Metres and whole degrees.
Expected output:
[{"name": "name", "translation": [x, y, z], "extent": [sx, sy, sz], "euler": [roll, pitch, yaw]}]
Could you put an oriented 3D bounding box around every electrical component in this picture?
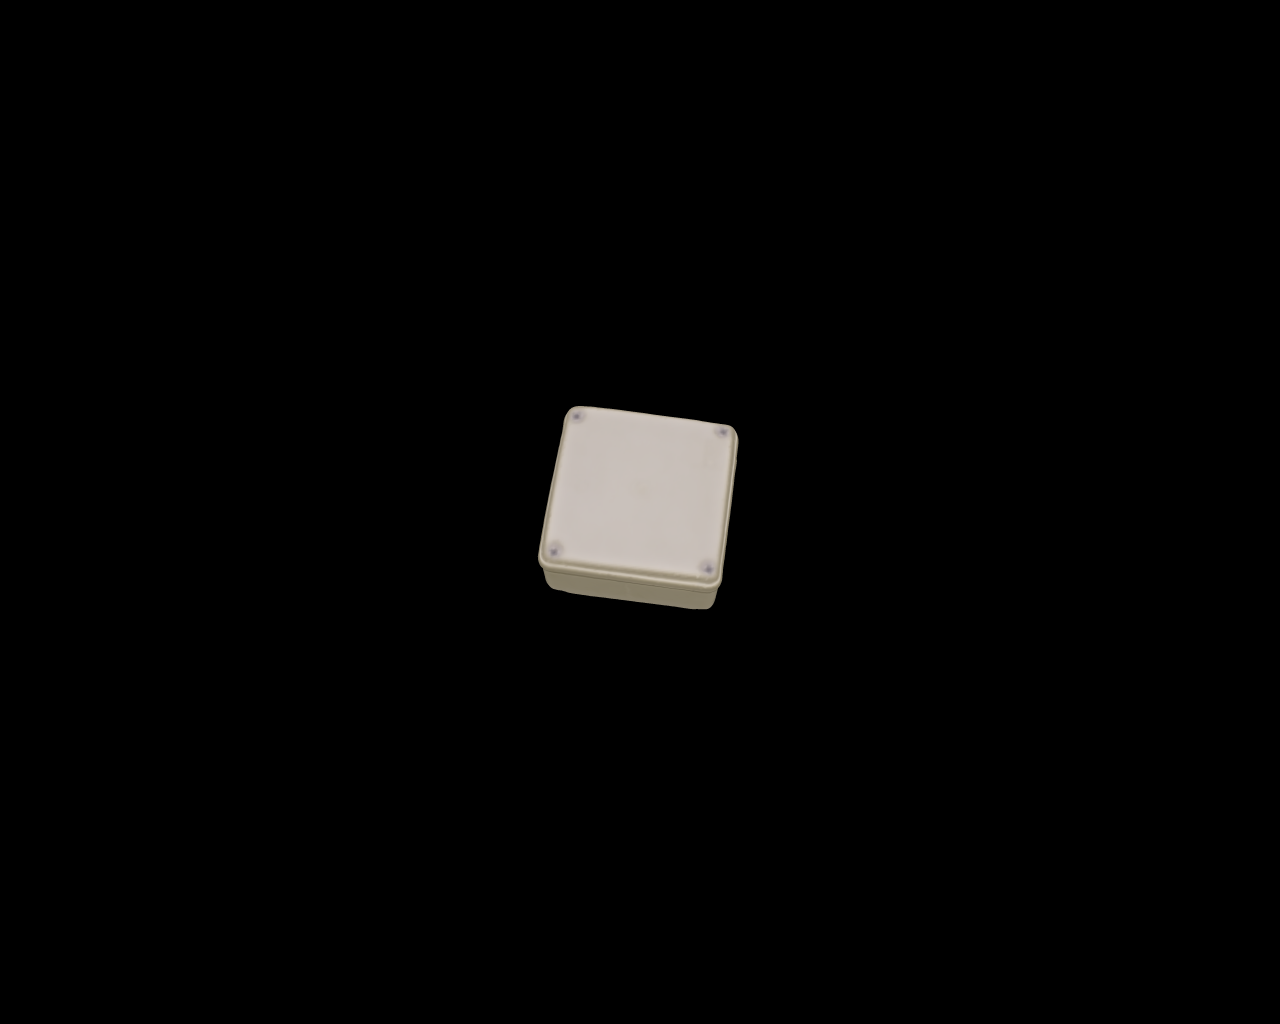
[{"name": "electrical component", "translation": [0.001, -0.003, 0.650], "extent": [0.109, 0.109, 0.056], "euler": [8, -23, 3]}]
